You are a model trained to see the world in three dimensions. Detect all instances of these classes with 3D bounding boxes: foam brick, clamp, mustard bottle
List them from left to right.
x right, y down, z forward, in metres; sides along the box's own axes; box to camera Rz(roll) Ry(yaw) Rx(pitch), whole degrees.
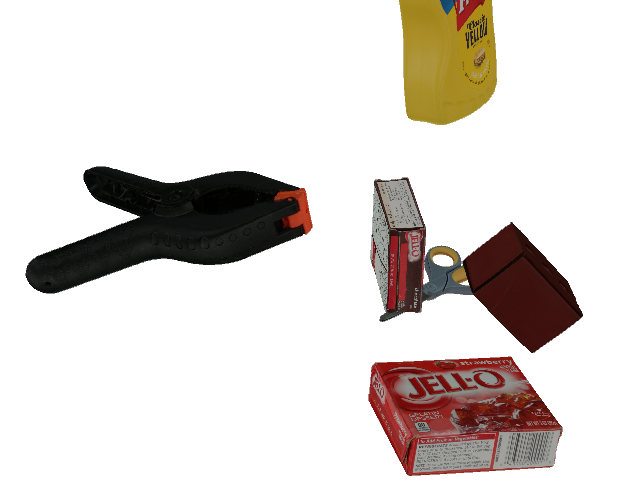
[{"bbox_3d":[-0.094,-0.007,0.654,0.172,0.039,0.120,0,42,22],"label":"clamp"},{"bbox_3d":[0.095,-0.191,0.799,0.058,0.191,0.096,16,39,34],"label":"mustard bottle"},{"bbox_3d":[0.156,0.037,0.826,0.051,0.078,0.053,-39,23,17],"label":"foam brick"}]

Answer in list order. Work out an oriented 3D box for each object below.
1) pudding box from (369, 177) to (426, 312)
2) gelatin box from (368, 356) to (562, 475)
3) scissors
[{"bbox_3d":[0.073,0.003,1.013,0.039,0.090,0.113,-2,28,-6],"label":"pudding box"},{"bbox_3d":[0.079,0.096,0.597,0.089,0.030,0.073,0,26,-14],"label":"gelatin box"},{"bbox_3d":[0.121,0.047,1.250,0.201,0.016,0.096,-11,40,-35],"label":"scissors"}]
